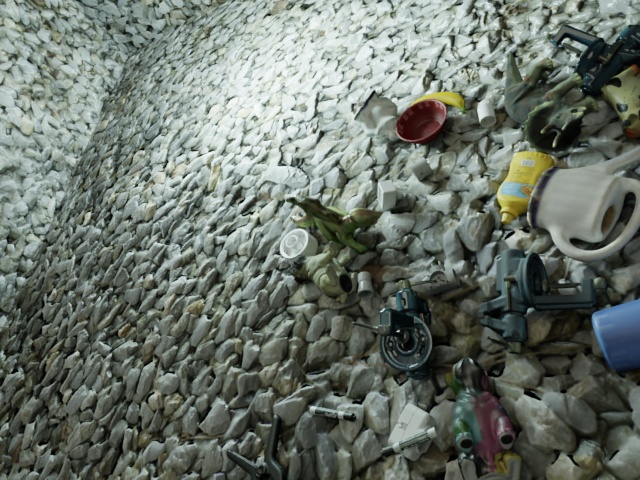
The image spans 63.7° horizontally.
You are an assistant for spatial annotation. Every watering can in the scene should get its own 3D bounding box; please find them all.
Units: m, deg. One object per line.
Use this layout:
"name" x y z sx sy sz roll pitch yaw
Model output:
"watering can" 0.588 -0.111 1.107 0.226 0.102 0.351 19 71 44

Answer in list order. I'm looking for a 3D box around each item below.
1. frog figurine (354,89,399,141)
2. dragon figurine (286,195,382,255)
"frog figurine" 0.200 -0.373 1.617 0.160 0.121 0.139 40 75 11
"dragon figurine" 0.004 -0.071 1.417 0.411 0.239 0.124 10 71 39
